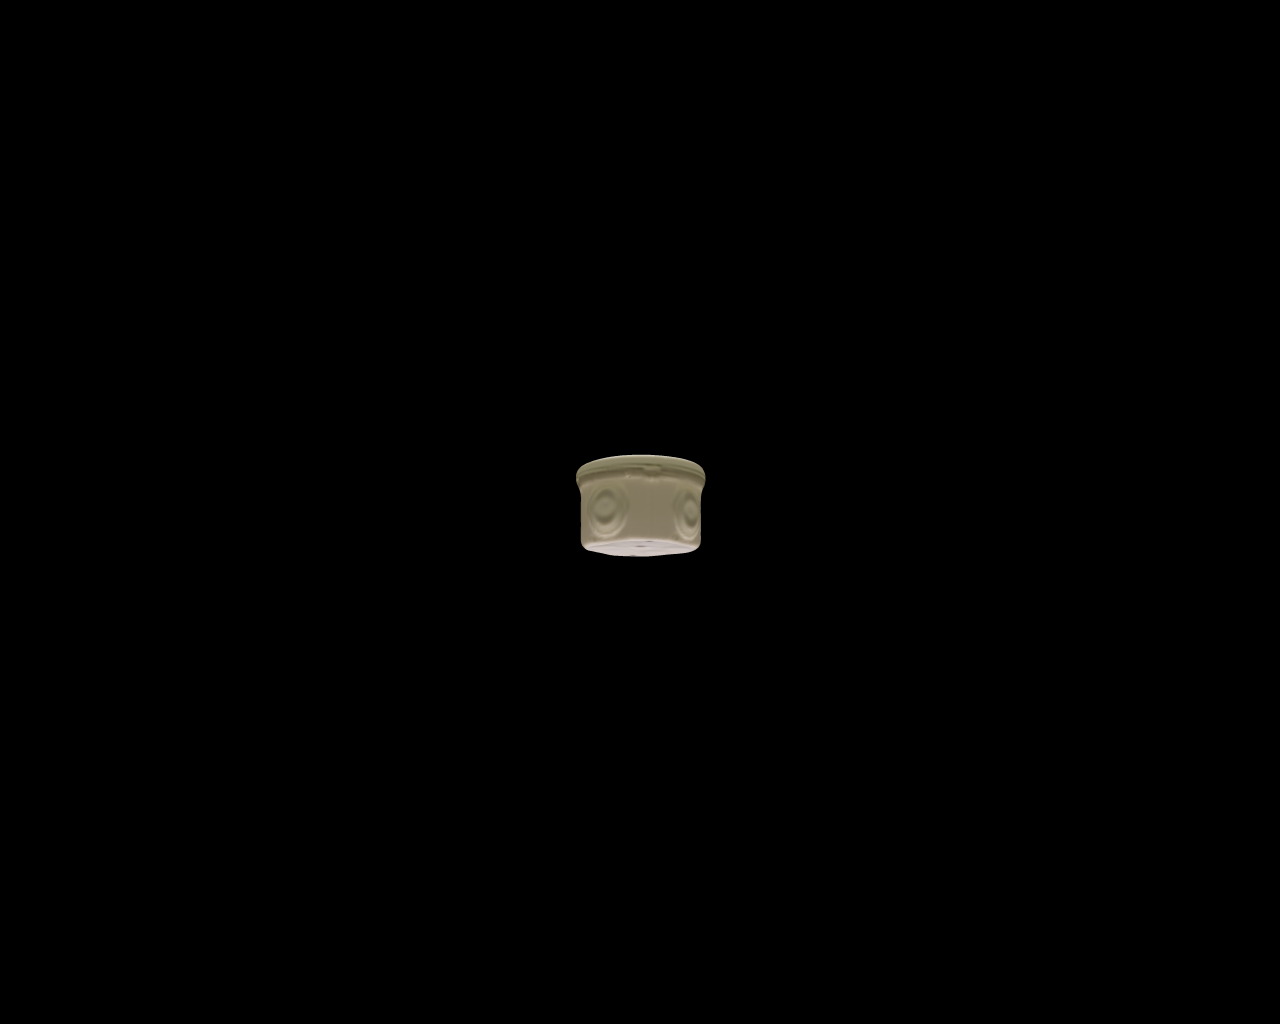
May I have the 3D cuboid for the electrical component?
[{"bbox_3d":[0.001,-0.003,0.650,0.080,0.051,0.080,0,-11,0],"label":"electrical component"}]
